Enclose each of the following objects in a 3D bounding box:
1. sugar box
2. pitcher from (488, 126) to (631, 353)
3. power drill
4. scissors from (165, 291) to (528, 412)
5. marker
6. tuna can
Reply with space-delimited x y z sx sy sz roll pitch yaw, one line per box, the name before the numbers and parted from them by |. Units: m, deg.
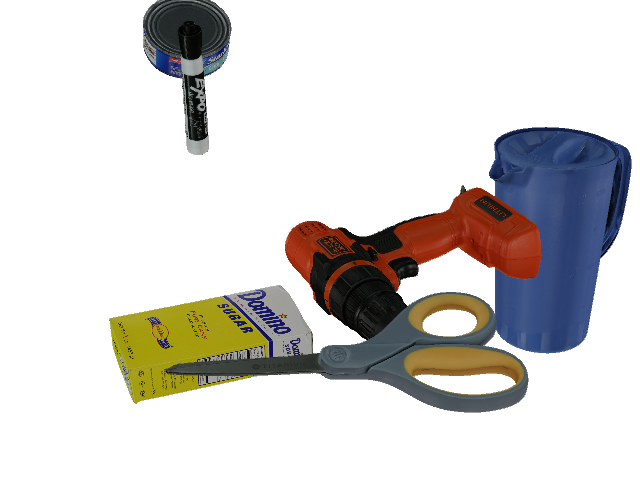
sugar box | -0.104 0.095 1.015 0.176 0.048 0.093 -13 33 -16
pitcher | 0.268 -0.001 1.216 0.149 0.243 0.144 6 27 15
power drill | 0.083 0.019 0.876 0.187 0.057 0.185 -13 30 -21
scissors | 0.020 0.058 0.621 0.202 0.016 0.096 8 40 6
marker | -0.101 -0.121 0.854 0.020 0.121 0.020 1 43 -1
tuna can | -0.132 -0.200 1.050 0.086 0.086 0.034 0 -34 -10
